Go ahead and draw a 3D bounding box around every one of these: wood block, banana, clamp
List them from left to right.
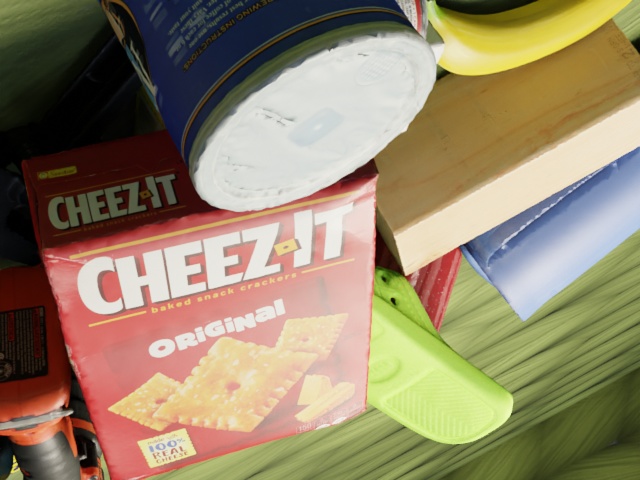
[{"bbox_3d":[-0.140,-0.045,0.547,0.164,0.036,0.210,-25,161,-15],"label":"clamp"},{"bbox_3d":[0.126,-0.073,0.762,0.206,0.090,0.091,-29,159,-1],"label":"wood block"},{"bbox_3d":[0.136,-0.142,0.689,0.197,0.037,0.070,-18,156,-29],"label":"banana"}]

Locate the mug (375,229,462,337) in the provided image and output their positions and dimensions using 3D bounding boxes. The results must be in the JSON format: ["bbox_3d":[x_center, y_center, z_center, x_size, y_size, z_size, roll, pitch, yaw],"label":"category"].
[{"bbox_3d":[0.067,0.030,0.858,0.117,0.093,0.081,97,13,-69],"label":"mug"}]

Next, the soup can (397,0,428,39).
[{"bbox_3d":[-0.006,-0.108,0.536,0.102,0.068,0.069,-17,156,-29],"label":"soup can"}]

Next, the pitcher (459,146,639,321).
[{"bbox_3d":[0.221,-0.053,0.882,0.243,0.149,0.145,-37,123,9],"label":"pitcher"}]

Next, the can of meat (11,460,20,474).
[{"bbox_3d":[-0.223,0.136,0.828,0.083,0.057,0.102,-24,159,-22],"label":"can of meat"}]

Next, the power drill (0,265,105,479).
[{"bbox_3d":[-0.173,0.104,0.674,0.057,0.184,0.188,-12,138,-9],"label":"power drill"}]

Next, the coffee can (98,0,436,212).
[{"bbox_3d":[-0.033,-0.097,0.424,0.102,0.140,0.103,-26,159,-11],"label":"coffee can"}]

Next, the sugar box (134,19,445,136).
[{"bbox_3d":[-0.020,-0.077,0.623,0.176,0.048,0.093,-24,159,-24],"label":"sugar box"}]

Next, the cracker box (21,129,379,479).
[{"bbox_3d":[-0.055,0.036,0.580,0.164,0.072,0.214,-14,140,-12],"label":"cracker box"}]
